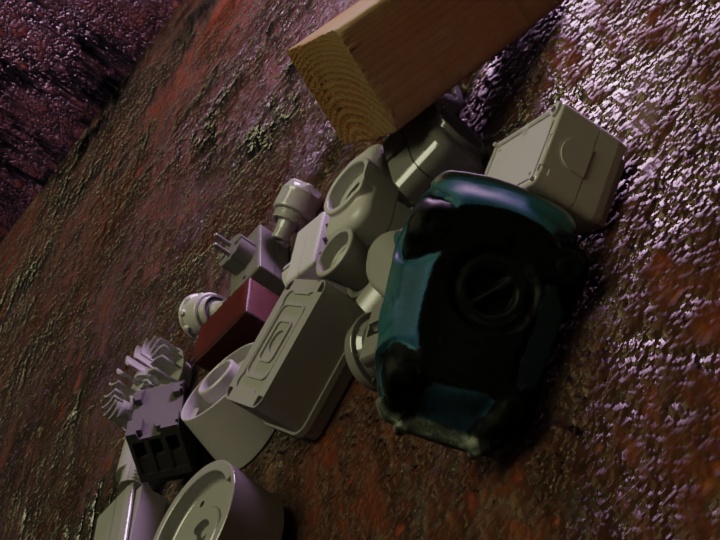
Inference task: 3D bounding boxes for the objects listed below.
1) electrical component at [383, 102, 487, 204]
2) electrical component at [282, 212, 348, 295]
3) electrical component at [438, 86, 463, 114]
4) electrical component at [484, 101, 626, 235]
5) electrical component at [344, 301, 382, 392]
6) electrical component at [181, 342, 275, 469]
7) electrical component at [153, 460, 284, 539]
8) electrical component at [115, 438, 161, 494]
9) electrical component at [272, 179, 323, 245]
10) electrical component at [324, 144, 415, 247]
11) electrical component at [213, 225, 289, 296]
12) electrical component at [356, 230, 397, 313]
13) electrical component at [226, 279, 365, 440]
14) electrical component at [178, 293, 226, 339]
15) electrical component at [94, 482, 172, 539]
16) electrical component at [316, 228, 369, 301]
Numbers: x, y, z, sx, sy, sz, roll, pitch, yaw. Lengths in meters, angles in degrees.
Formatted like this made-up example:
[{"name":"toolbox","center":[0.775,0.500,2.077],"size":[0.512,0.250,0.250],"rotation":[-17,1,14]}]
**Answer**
[{"name":"electrical component","center":[0.060,-0.091,0.851],"size":[0.059,0.054,0.095],"rotation":[-47,24,19]},{"name":"electrical component","center":[-0.042,0.002,0.934],"size":[0.077,0.047,0.065],"rotation":[-37,29,37]},{"name":"electrical component","center":[0.057,-0.144,0.945],"size":[0.062,0.048,0.048],"rotation":[-43,25,43]},{"name":"electrical component","center":[0.117,-0.053,0.687],"size":[0.096,0.061,0.061],"rotation":[-29,34,62]},{"name":"electrical component","center":[0.027,0.050,0.722],"size":[0.057,0.058,0.078],"rotation":[-28,35,43]},{"name":"electrical component","center":[-0.102,0.112,0.913],"size":[0.099,0.064,0.099],"rotation":[-39,16,13]},{"name":"electrical component","center":[-0.098,0.197,0.761],"size":[0.108,0.060,0.108],"rotation":[-43,25,27]},{"name":"electrical component","center":[-0.206,0.188,1.009],"size":[0.043,0.043,0.081],"rotation":[-42,26,29]},{"name":"electrical component","center":[-0.067,-0.056,1.068],"size":[0.043,0.043,0.062],"rotation":[-10,50,59]},{"name":"electrical component","center":[0.010,-0.054,0.892],"size":[0.054,0.059,0.095],"rotation":[-34,31,42]},{"name":"electrical component","center":[-0.113,-0.010,1.054],"size":[0.047,0.076,0.083],"rotation":[-46,24,21]},{"name":"electrical component","center":[0.024,0.017,0.789],"size":[0.079,0.043,0.077],"rotation":[-52,23,9]},{"name":"electrical component","center":[-0.044,0.069,0.834],"size":[0.113,0.057,0.078],"rotation":[-61,23,-13]},{"name":"electrical component","center":[-0.152,0.044,1.102],"size":[0.062,0.048,0.048],"rotation":[-16,44,47]},{"name":"electrical component","center":[-0.178,0.222,0.884],"size":[0.061,0.062,0.096],"rotation":[-46,24,21]},{"name":"electrical component","center":[0.000,0.000,0.844],"size":[0.045,0.055,0.045],"rotation":[-43,26,27]}]
